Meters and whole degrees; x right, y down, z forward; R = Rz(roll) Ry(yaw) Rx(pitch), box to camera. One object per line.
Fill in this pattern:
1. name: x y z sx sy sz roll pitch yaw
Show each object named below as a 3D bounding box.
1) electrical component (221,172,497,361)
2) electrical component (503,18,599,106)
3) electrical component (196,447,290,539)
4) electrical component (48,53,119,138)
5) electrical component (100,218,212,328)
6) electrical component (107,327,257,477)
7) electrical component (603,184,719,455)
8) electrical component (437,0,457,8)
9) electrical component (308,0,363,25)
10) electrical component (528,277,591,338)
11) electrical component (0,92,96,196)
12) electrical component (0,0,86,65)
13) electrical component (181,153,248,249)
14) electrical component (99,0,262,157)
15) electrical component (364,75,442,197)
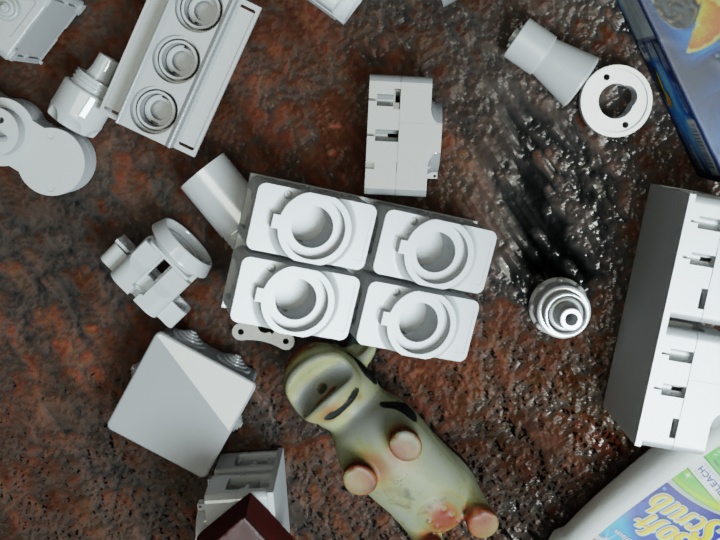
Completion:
1. electrical component: 0.000 0.000 0.816 0.186 0.060 0.105 11 99 -16
2. electrical component: 0.144 -0.162 0.824 0.065 0.044 0.044 35 97 0
3. electrical component: -0.087 0.248 0.852 0.060 0.105 0.186 -4 98 1
4. electrical component: -0.208 -0.136 0.827 0.043 0.043 0.062 32 97 -4
5. electrical component: -0.154 -0.003 0.840 0.057 0.058 0.078 -43 96 9
6. electrical component: -0.139 0.102 0.859 0.100 0.048 0.099 29 97 -4
7. electrical component: 0.245 0.034 0.820 0.060 0.105 0.186 10 99 -1
8. electrical component: 0.079 -0.251 0.808 0.077 0.044 0.079 -27 98 4
9. electrical component: -0.021 -0.218 0.791 0.056 0.089 0.050 35 97 -5
10. electrical component: 0.160 0.033 0.842 0.048 0.062 0.048 0 98 0
11. electrical component: -0.272 -0.105 0.816 0.138 0.073 0.052 32 97 -4
12. electrical component: -0.255 -0.195 0.791 0.061 0.096 0.061 39 97 -5
13. electrical component: -0.097 -0.046 0.840 0.043 0.043 0.081 -38 96 5
14. electrical component: -0.134 -0.158 0.813 0.079 0.063 0.121 25 98 -4
15. electrical component: 0.033 -0.103 0.827 0.056 0.050 0.089 3 98 0
